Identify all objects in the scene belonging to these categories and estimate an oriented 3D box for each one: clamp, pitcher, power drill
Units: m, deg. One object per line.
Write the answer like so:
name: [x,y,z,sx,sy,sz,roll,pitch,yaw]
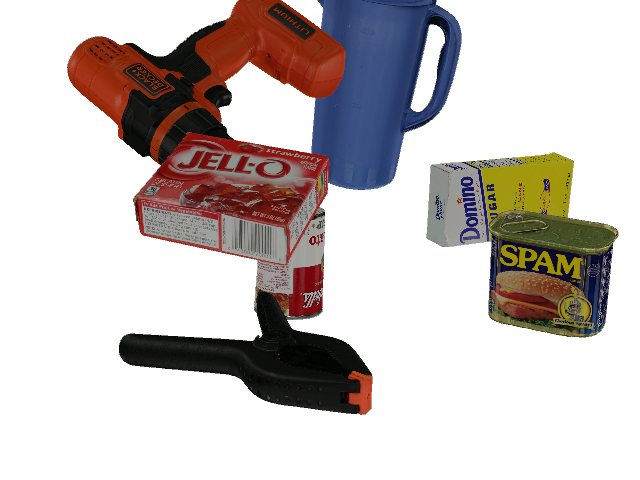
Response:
clamp: [-0.034,0.089,0.861,0.210,0.036,0.164,13,23,35]
pitcher: [0.065,-0.186,1.287,0.144,0.243,0.149,-4,28,-23]
power drill: [-0.066,-0.113,0.804,0.184,0.057,0.187,40,47,18]

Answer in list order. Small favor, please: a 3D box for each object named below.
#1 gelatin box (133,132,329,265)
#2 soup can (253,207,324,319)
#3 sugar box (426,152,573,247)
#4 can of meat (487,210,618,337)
gelatin box: [-0.048,-0.026,0.593,0.089,0.030,0.073,12,37,14]
soup can: [-0.030,0.019,1.041,0.068,0.102,0.068,2,13,-1]
sugar box: [0.212,-0.048,1.257,0.176,0.093,0.048,-9,21,-26]
can of meat: [0.190,0.028,0.888,0.102,0.084,0.057,11,26,26]
